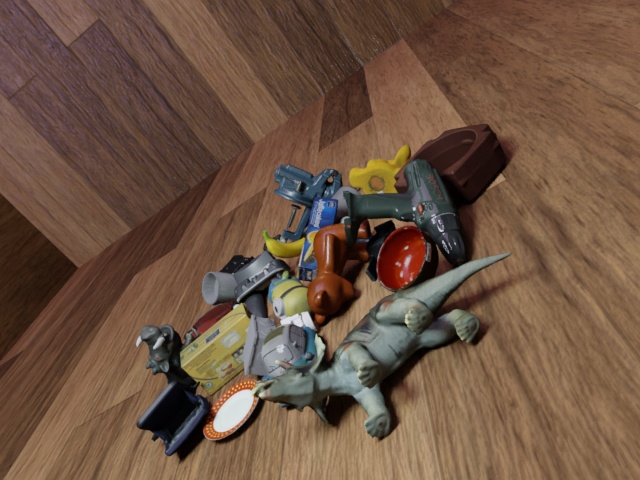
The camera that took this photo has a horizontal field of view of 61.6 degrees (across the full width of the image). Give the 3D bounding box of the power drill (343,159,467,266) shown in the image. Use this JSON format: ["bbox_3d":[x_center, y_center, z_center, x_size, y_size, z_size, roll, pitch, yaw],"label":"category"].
[{"bbox_3d":[0.146,-0.042,0.981,0.207,0.085,0.232,-12,56,13],"label":"power drill"}]

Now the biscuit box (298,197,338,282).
[{"bbox_3d":[-0.003,-0.004,1.221,0.059,0.062,0.203,9,56,3],"label":"biscuit box"}]

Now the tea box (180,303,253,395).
[{"bbox_3d":[-0.195,0.226,1.118,0.169,0.098,0.068,-37,22,-2],"label":"tea box"}]

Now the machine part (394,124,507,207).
[{"bbox_3d":[0.274,-0.149,1.142,0.201,0.087,0.201,-47,23,-18],"label":"machine part"}]

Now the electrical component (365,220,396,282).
[{"bbox_3d":[0.125,0.025,1.042,0.048,0.074,0.119,-24,22,35],"label":"electrical component"}]

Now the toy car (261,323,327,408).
[{"bbox_3d":[-0.050,0.199,0.936,0.109,0.102,0.162,-31,24,16],"label":"toy car"}]

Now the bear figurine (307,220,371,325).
[{"bbox_3d":[0.040,0.064,1.064,0.132,0.120,0.196,-3,51,2],"label":"bear figurine"}]

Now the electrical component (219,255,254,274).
[{"bbox_3d":[-0.241,0.098,1.501,0.134,0.058,0.115,-7,36,53],"label":"electrical component"}]

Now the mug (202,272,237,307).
[{"bbox_3d":[-0.235,0.134,1.375,0.107,0.109,0.081,0,-10,-41],"label":"mug"}]

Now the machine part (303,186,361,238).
[{"bbox_3d":[0.035,-0.054,1.342,0.079,0.079,0.243,-6,39,54],"label":"machine part"}]

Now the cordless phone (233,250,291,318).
[{"bbox_3d":[-0.131,0.124,1.270,0.146,0.088,0.184,-36,32,8],"label":"cordless phone"}]

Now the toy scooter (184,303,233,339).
[{"bbox_3d":[-0.247,0.207,1.272,0.135,0.075,0.184,-40,18,-20],"label":"toy scooter"}]

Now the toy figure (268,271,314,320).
[{"bbox_3d":[-0.063,0.119,1.141,0.089,0.082,0.180,-46,17,3],"label":"toy figure"}]

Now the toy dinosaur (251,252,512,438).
[{"bbox_3d":[0.097,0.146,0.803,0.405,0.131,0.192,-37,21,-13],"label":"toy dinosaur"}]

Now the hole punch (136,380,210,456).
[{"bbox_3d":[-0.264,0.340,1.020,0.142,0.092,0.115,-53,-19,-13],"label":"hole punch"}]

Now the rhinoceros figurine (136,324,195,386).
[{"bbox_3d":[-0.323,0.249,1.149,0.073,0.190,0.112,5,40,30],"label":"rhinoceros figurine"}]

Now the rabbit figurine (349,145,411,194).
[{"bbox_3d":[0.165,-0.160,1.305,0.162,0.122,0.173,-37,1,23],"label":"rabbit figurine"}]

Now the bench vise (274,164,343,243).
[{"bbox_3d":[-0.036,-0.090,1.447,0.129,0.223,0.240,-129,61,-73],"label":"bench vise"}]

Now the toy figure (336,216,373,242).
[{"bbox_3d":[0.079,-0.016,1.224,0.064,0.057,0.155,-55,24,0],"label":"toy figure"}]

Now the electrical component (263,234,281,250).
[{"bbox_3d":[-0.133,0.010,1.552,0.063,0.021,0.094,-33,21,13],"label":"electrical component"}]
